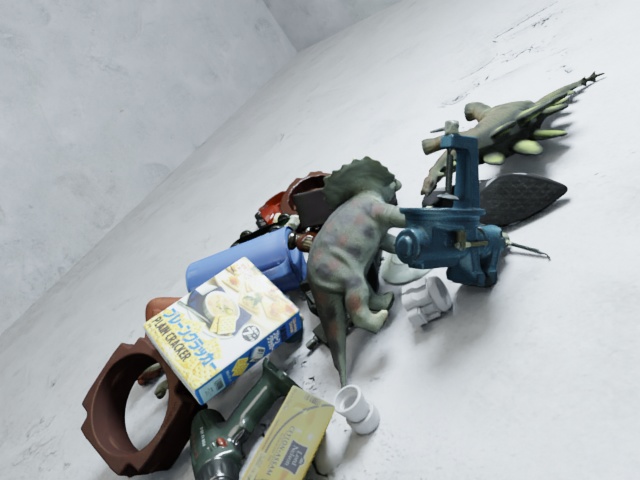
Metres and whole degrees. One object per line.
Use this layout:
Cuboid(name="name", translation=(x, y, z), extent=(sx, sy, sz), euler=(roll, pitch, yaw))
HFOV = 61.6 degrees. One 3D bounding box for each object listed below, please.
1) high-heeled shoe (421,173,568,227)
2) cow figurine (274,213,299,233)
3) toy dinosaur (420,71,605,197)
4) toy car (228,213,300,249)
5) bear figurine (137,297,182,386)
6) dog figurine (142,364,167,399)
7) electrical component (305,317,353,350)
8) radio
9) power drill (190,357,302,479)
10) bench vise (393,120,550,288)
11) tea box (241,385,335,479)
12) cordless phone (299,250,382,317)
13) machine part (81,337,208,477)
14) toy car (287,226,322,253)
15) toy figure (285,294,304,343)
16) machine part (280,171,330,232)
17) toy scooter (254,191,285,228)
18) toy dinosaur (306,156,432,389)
Cuboid(name="high-heeled shoe", translation=(0.297, -0.071, 0.941), extent=(0.249, 0.086, 0.145), euler=(-4, 7, 24))
Cuboid(name="cow figurine", translation=(-0.066, -0.039, 1.337), extent=(0.098, 0.068, 0.167), euler=(7, 50, 49))
Cuboid(name="toy dinosaur", translation=(0.352, -0.208, 1.001), extent=(0.471, 0.105, 0.199), euler=(-39, 25, -26))
Cuboid(name="toy car", translation=(-0.129, -0.003, 1.226), extent=(0.202, 0.056, 0.073), euler=(-22, 22, 27))
Cuboid(name="bear figurine", translation=(-0.357, 0.232, 1.228), extent=(0.132, 0.120, 0.196), euler=(4, 61, -5))
Cuboid(name="dog figurine", translation=(-0.246, 0.233, 1.091), extent=(0.191, 0.121, 0.172), euler=(-12, 41, 22))
Cuboid(name="electrical component", translation=(0.018, 0.161, 0.933), extent=(0.094, 0.021, 0.063), euler=(-41, 26, -8))
Cuboid(name="radio", translation=(0.061, -0.081, 1.098), extent=(0.131, 0.073, 0.229), euler=(-10, 6, 32))
Cuboid(name="power drill", translation=(-0.110, 0.293, 0.826), extent=(0.207, 0.086, 0.232), euler=(-51, 24, -10))
Cuboid(name="bench vise", translation=(0.206, -0.050, 0.781), extent=(0.224, 0.240, 0.129), euler=(-1, 5, -23))
Cuboid(name="tea box", translation=(-0.049, 0.290, 0.699), extent=(0.098, 0.068, 0.169), euler=(101, -163, -53))
Cuboid(name="cordless phone", translation=(0.049, 0.057, 1.028), extent=(0.147, 0.088, 0.184), euler=(-26, 16, 27))
Cuboid(name="machine part", translation=(-0.311, 0.293, 0.956), extent=(0.201, 0.087, 0.201), euler=(29, 83, 33))
Cuboid(name="toy car", translation=(-0.002, -0.003, 1.094), extent=(0.089, 0.053, 0.202), euler=(9, 9, 12))
Cuboid(name="toy figure", translation=(-0.072, 0.148, 1.033), extent=(0.155, 0.064, 0.057), euler=(-136, 60, -70))
Cuboid(name="machine part", translation=(-0.005, -0.089, 1.277), extent=(0.179, 0.056, 0.179), euler=(-8, 47, 9))
Cuboid(name="toy scooter", translation=(-0.112, -0.078, 1.452), extent=(0.135, 0.075, 0.184), euler=(-37, 20, 1))
Cuboid(name="toy dinosaur", translation=(0.051, 0.023, 0.871), extent=(0.192, 0.131, 0.405), euler=(24, 68, 12))
